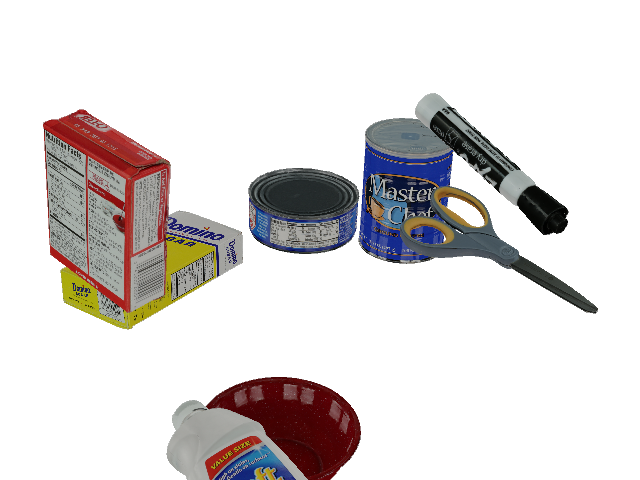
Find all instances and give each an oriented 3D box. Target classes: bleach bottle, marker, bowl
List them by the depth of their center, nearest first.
[{"bbox_3d":[0.096,-0.044,0.603,0.020,0.020,0.121,0,38,-43],"label":"marker"},{"bbox_3d":[-0.054,0.199,0.781,0.102,0.068,0.251,-18,34,-24],"label":"bleach bottle"},{"bbox_3d":[-0.041,0.205,1.060,0.162,0.055,0.162,1,30,-1],"label":"bowl"}]

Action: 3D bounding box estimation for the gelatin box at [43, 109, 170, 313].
[{"bbox_3d":[-0.116,-0.017,0.580,0.073,0.089,0.030,31,39,32],"label":"gelatin box"}]

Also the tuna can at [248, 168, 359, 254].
[{"bbox_3d":[-0.013,-0.023,0.828,0.086,0.034,0.086,2,29,-1],"label":"tuna can"}]

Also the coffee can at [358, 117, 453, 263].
[{"bbox_3d":[0.099,-0.059,1.242,0.103,0.140,0.103,2,29,-1],"label":"coffee can"}]

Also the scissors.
[{"bbox_3d":[0.147,0.017,0.956,0.096,0.016,0.202,-22,46,-17],"label":"scissors"}]

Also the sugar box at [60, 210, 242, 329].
[{"bbox_3d":[-0.170,0.025,1.100,0.093,0.048,0.175,19,35,30],"label":"sugar box"}]
